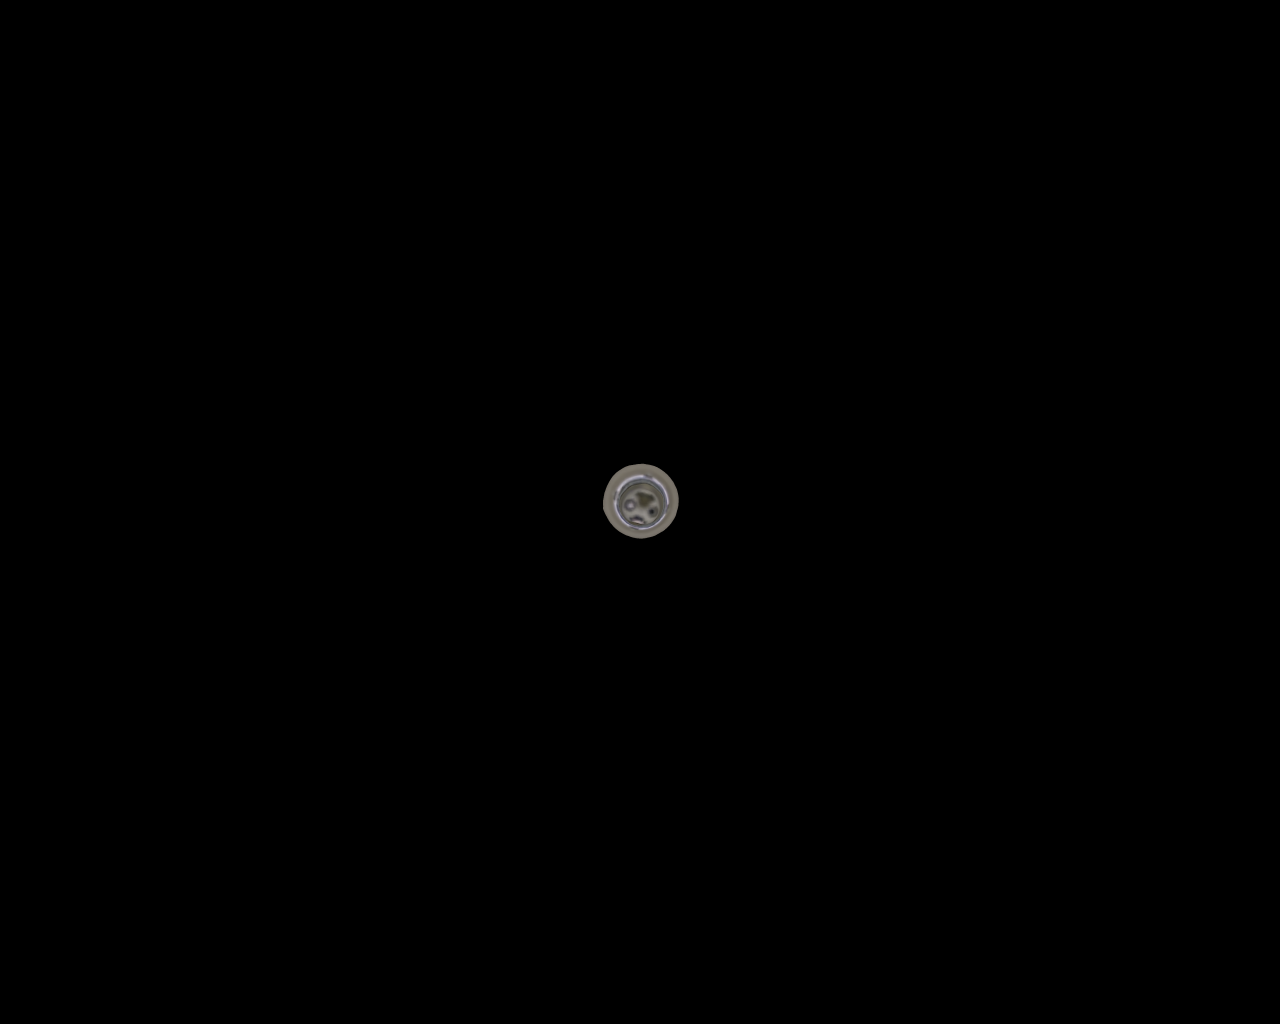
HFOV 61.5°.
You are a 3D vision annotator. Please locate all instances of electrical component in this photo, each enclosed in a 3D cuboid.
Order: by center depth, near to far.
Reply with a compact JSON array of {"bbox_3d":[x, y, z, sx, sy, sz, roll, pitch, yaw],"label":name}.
[{"bbox_3d":[0.001,-0.003,0.650,0.044,0.044,0.065,0,-7,0],"label":"electrical component"}]
